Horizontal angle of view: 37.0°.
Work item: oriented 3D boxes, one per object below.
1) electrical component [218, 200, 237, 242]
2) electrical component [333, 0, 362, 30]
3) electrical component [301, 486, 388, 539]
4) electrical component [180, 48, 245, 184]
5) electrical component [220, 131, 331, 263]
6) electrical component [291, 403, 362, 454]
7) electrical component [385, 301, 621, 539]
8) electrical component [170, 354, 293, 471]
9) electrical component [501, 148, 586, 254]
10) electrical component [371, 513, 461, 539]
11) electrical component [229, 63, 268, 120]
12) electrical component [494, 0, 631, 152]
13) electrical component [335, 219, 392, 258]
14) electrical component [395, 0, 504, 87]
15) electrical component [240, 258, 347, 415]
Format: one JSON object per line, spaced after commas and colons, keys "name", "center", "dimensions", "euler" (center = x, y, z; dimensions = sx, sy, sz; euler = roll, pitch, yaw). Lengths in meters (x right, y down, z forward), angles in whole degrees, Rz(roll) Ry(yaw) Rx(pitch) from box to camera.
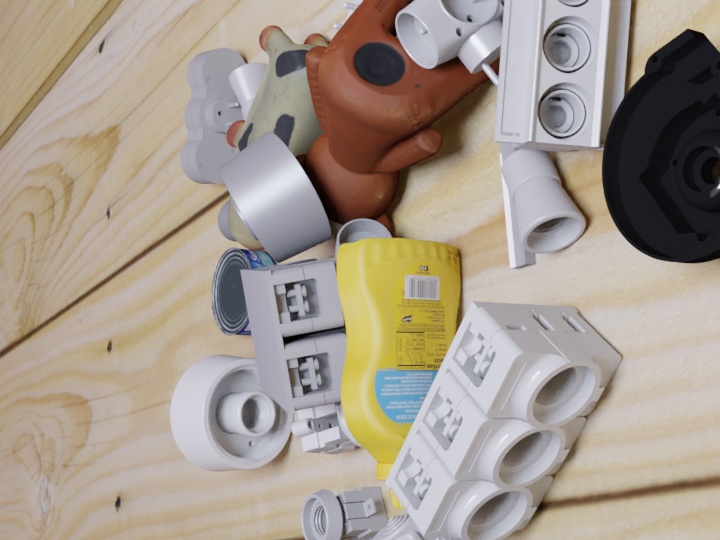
{"name": "electrical component", "center": [-0.106, -0.045, 1.038], "dimensions": [0.055, 0.045, 0.045], "euler": [19, 102, 54]}
{"name": "electrical component", "center": [0.014, -0.195, 0.852], "dimensions": [0.138, 0.074, 0.052], "euler": [-60, 42, 33]}
{"name": "electrical component", "center": [-0.014, 0.201, 0.868], "dimensions": [0.066, 0.055, 0.048], "euler": [-42, 53, 46]}
{"name": "electrical component", "center": [-0.141, -0.157, 1.094], "dimensions": [0.074, 0.052, 0.138], "euler": [6, 92, 56]}
{"name": "electrical component", "center": [-0.066, -0.057, 0.856], "dimensions": [0.064, 0.099, 0.099], "euler": [-31, 51, 2]}
{"name": "electrical component", "center": [-0.013, 0.124, 0.874], "dimensions": [0.055, 0.066, 0.048], "euler": [-22, 67, 32]}
{"name": "electrical component", "center": [0.092, 0.100, 0.692], "dimensions": [0.061, 0.089, 0.150], "euler": [51, 127, 45]}
{"name": "electrical component", "center": [-0.110, 0.130, 0.976], "dimensions": [0.060, 0.108, 0.108], "euler": [-7, 81, 49]}
{"name": "electrical component", "center": [0.118, -0.049, 0.714], "dimensions": [0.044, 0.044, 0.065], "euler": [-50, 43, 41]}
{"name": "electrical component", "center": [0.050, 0.215, 0.749], "dimensions": [0.099, 0.048, 0.100], "euler": [51, 136, 1]}
{"name": "electrical component", "center": [-0.099, -0.162, 1.046], "dimensions": [0.044, 0.044, 0.065], "euler": [-38, 61, 48]}
{"name": "electrical component", "center": [0.126, -0.138, 0.684], "dimensions": [0.063, 0.079, 0.121], "euler": [-168, 82, -85]}
{"name": "electrical component", "center": [0.000, 0.000, 0.861], "dimensions": [0.081, 0.043, 0.043], "euler": [99, 155, -56]}
{"name": "electrical component", "center": [0.078, -0.160, 0.726], "dimensions": [0.079, 0.077, 0.044], "euler": [53, 161, 5]}
{"name": "electrical component", "center": [-0.050, 0.047, 0.871], "dimensions": [0.186, 0.060, 0.105], "euler": [-178, 78, -78]}
